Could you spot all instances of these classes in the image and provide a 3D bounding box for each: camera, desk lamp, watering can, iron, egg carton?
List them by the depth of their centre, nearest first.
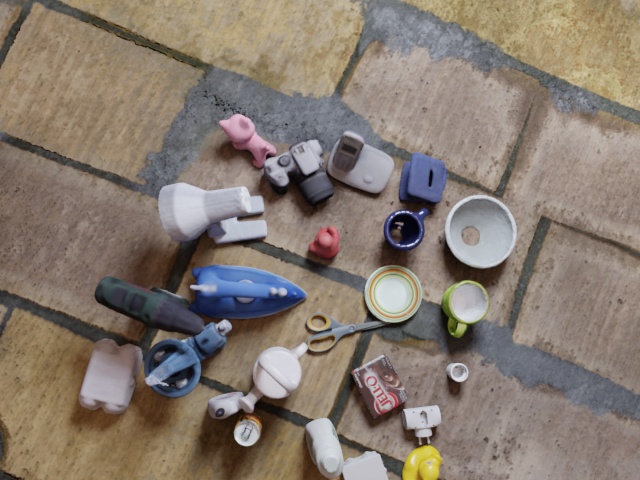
[{"bbox_3d":[-0.092,0.282,1.180,0.101,0.194,0.173,24,81,-1],"label":"watering can"},{"bbox_3d":[-0.218,-0.059,1.207,0.203,0.213,0.118,-8,83,-5],"label":"desk lamp"},{"bbox_3d":[-0.441,0.289,1.214,0.107,0.069,0.150,14,81,-2],"label":"egg carton"},{"bbox_3d":[-0.152,0.110,1.225,0.258,0.141,0.119,2,82,-4],"label":"iron"},{"bbox_3d":[-0.039,-0.143,1.290,0.143,0.100,0.137,-28,85,-8],"label":"camera"}]

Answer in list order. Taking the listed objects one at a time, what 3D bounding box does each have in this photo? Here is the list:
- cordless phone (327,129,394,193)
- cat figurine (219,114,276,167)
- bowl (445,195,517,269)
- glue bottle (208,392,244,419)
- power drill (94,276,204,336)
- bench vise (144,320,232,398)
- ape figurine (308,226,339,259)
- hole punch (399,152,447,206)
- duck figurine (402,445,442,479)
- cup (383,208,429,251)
[{"bbox_3d":[0.096,-0.179,1.263,0.147,0.185,0.094,20,81,-1],"label":"cordless phone"},{"bbox_3d":[-0.161,-0.232,1.284,0.128,0.117,0.067,38,81,1],"label":"cat figurine"},{"bbox_3d":[0.359,-0.015,1.318,0.167,0.074,0.167,1,82,-4],"label":"bowl"},{"bbox_3d":[-0.197,0.344,1.173,0.078,0.173,0.037,-15,83,-6],"label":"glue bottle"},{"bbox_3d":[-0.332,0.140,1.173,0.229,0.208,0.076,20,81,-1],"label":"power drill"},{"bbox_3d":[-0.281,0.230,1.159,0.121,0.219,0.207,33,81,1],"label":"bench vise"},{"bbox_3d":[0.012,0.005,1.278,0.078,0.092,0.076,-22,84,-7],"label":"ape figurine"},{"bbox_3d":[0.242,-0.141,1.317,0.101,0.091,0.109,8,82,-3],"label":"hole punch"},{"bbox_3d":[0.225,0.499,1.230,0.077,0.086,0.104,39,81,2],"label":"duck figurine"},{"bbox_3d":[0.191,-0.025,1.295,0.118,0.095,0.091,-42,87,-9],"label":"cup"}]
